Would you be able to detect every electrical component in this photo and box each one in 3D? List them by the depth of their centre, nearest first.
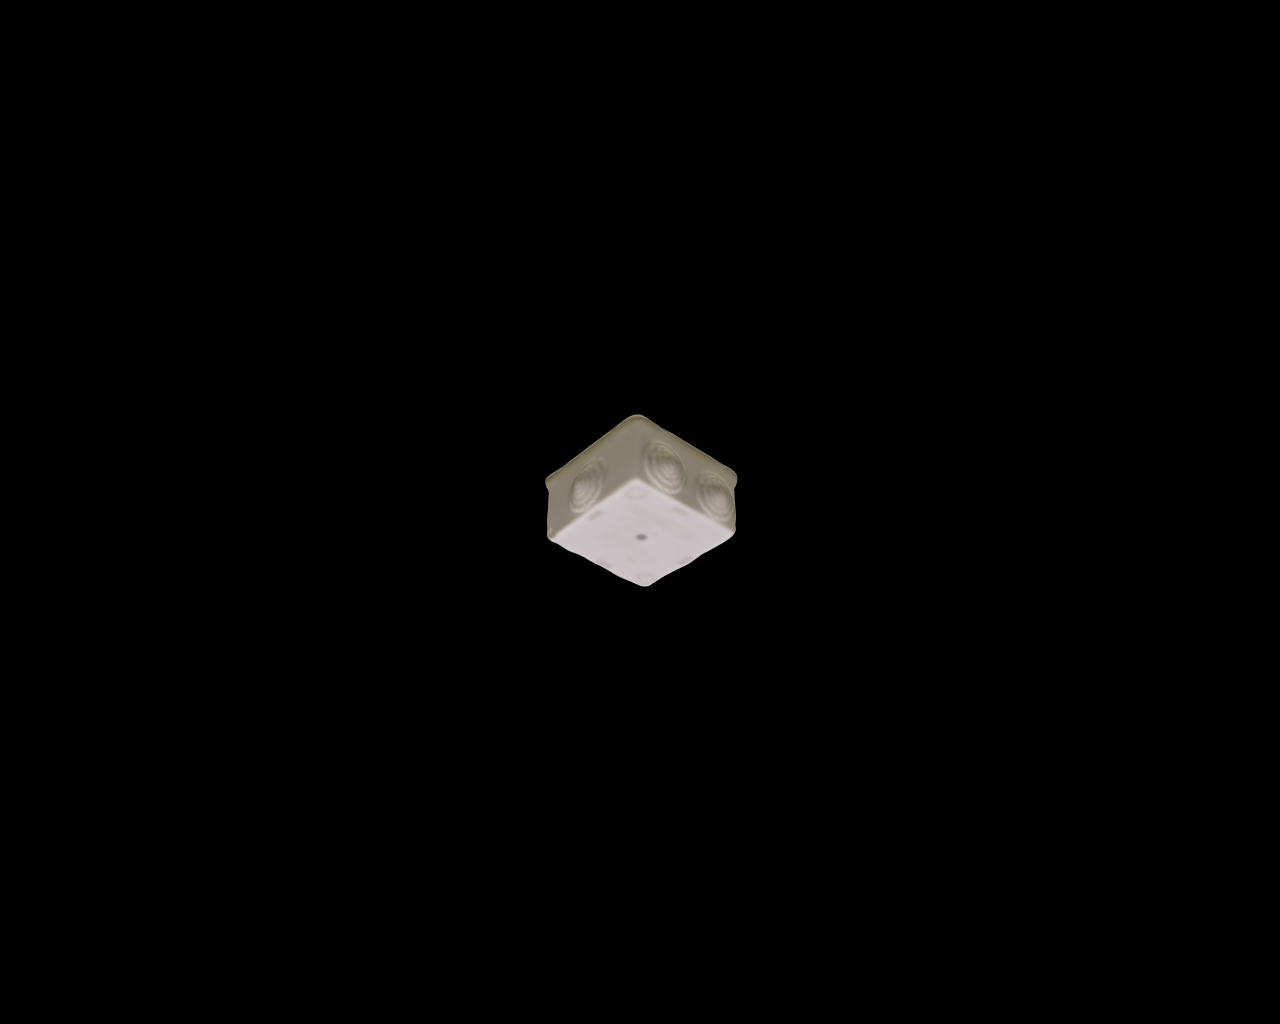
[{"bbox_3d":[0.001,-0.003,0.650,0.099,0.048,0.099,29,-46,-33],"label":"electrical component"}]
